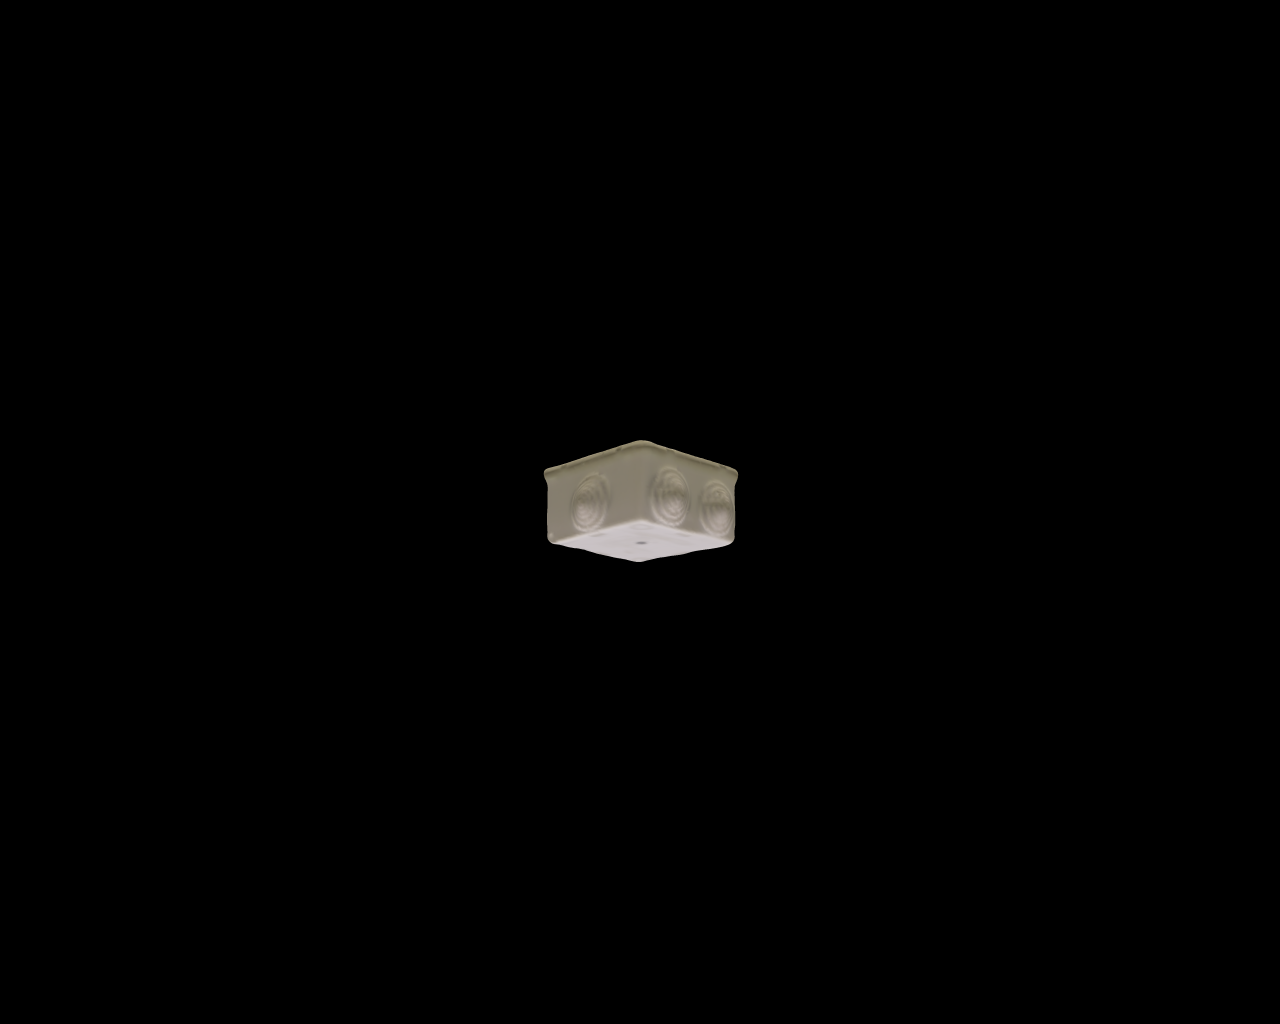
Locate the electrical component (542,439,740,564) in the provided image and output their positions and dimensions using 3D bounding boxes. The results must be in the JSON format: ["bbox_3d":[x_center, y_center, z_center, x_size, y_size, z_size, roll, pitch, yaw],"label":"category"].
[{"bbox_3d":[0.001,-0.003,0.650,0.099,0.048,0.100,-14,-20,42],"label":"electrical component"}]
